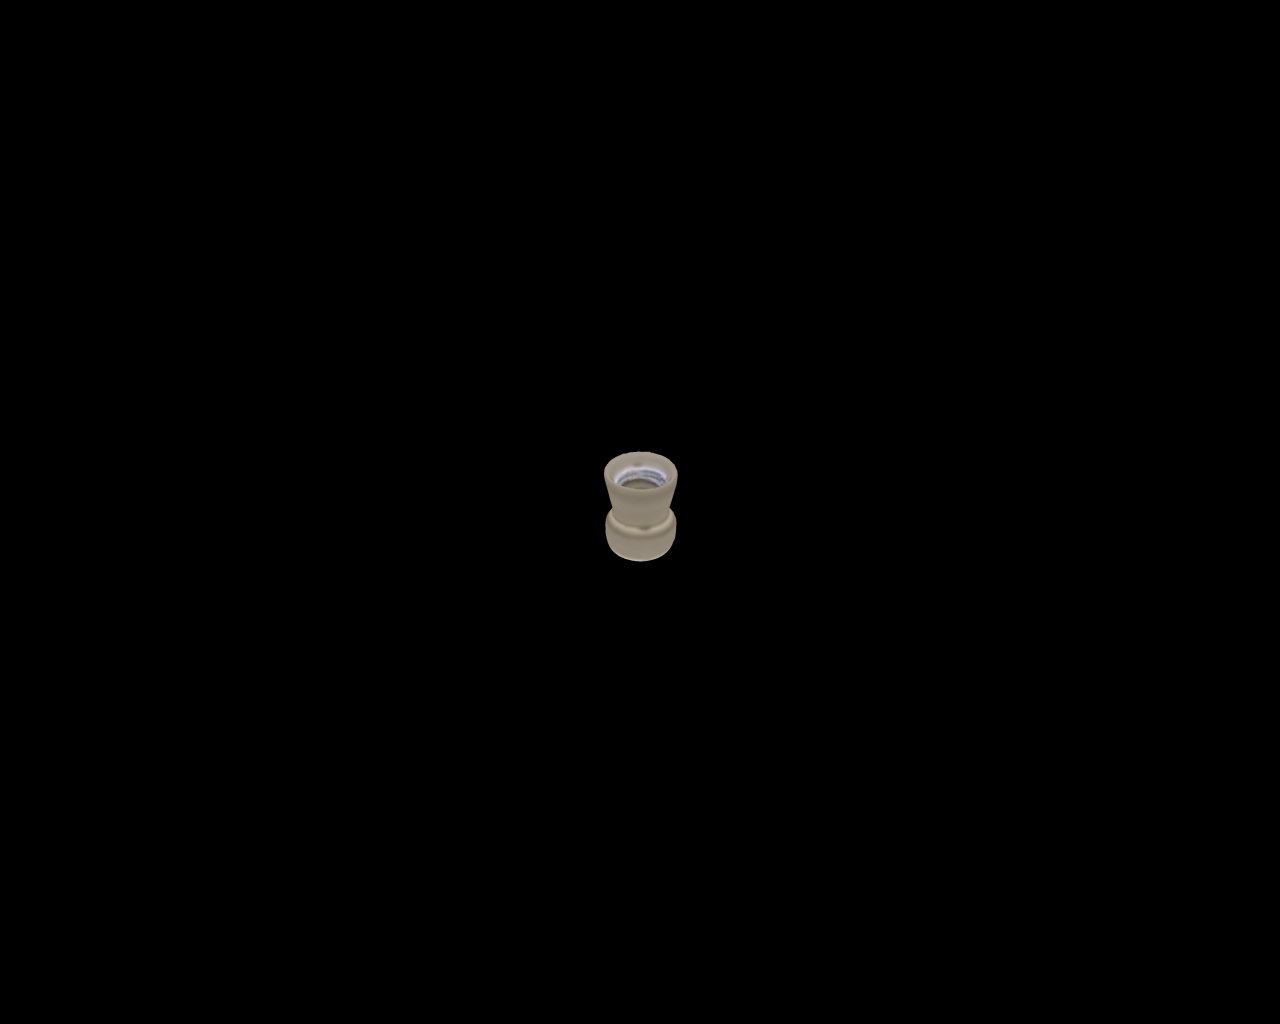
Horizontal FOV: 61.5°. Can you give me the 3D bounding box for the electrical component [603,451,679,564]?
[{"bbox_3d":[0.001,-0.003,0.650,0.045,0.055,0.045,0,35,0],"label":"electrical component"}]
